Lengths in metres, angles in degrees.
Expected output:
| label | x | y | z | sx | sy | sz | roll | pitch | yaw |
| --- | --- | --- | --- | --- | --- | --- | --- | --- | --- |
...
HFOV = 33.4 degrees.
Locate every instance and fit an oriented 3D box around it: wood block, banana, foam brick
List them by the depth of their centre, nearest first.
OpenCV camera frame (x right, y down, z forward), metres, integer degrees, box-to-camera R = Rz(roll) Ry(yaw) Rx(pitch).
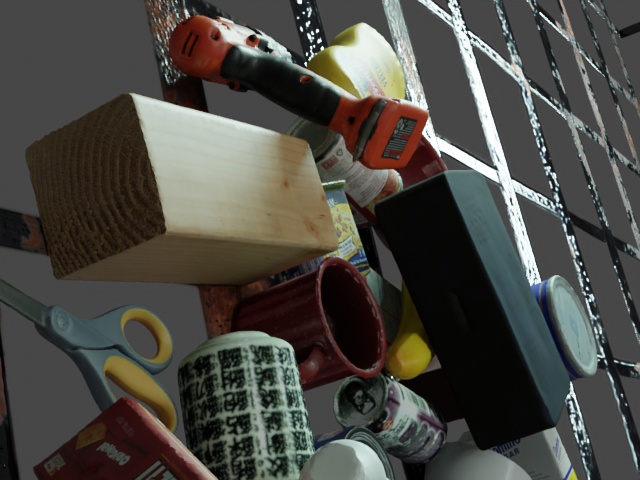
| label | x | y | z | sx | sy | sz | roll | pitch | yaw |
| --- | --- | --- | --- | --- | --- | --- | --- | --- | --- |
| wood block | -0.083 | -0.026 | 0.714 | 0.205 | 0.091 | 0.090 | 6 | 65 | -60 |
| banana | 0.081 | 0.066 | 0.937 | 0.069 | 0.037 | 0.197 | 51 | 27 | -26 |
| foam brick | 0.116 | 0.138 | 1.000 | 0.078 | 0.053 | 0.051 | -23 | 91 | -63 |

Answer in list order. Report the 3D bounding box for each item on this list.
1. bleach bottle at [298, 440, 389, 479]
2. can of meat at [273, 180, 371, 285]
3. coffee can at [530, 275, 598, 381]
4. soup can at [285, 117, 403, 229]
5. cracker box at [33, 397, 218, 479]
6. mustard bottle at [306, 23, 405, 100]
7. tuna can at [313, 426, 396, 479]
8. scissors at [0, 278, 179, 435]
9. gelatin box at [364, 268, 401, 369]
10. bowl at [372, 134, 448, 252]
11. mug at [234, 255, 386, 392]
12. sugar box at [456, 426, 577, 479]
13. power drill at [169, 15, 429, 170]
| label | x | y | z | sx | sy | sz | roll | pitch | yaw |
| --- | --- | --- | --- | --- | --- | --- | --- | --- | --- |
| bleach bottle | 0.024 | 0.187 | 0.658 | 0.251 | 0.068 | 0.102 | 78 | 15 | -52 |
| can of meat | -0.006 | 0.001 | 0.875 | 0.102 | 0.058 | 0.084 | -16 | 86 | -63 |
| coffee can | 0.189 | 0.106 | 1.062 | 0.102 | 0.140 | 0.103 | 41 | 37 | -41 |
| soup can | 0.020 | -0.065 | 0.960 | 0.102 | 0.069 | 0.068 | 42 | 36 | -39 |
| cracker box | -0.041 | 0.194 | 0.545 | 0.072 | 0.164 | 0.213 | -40 | 112 | -16 |
| mustard bottle | 0.028 | -0.147 | 1.051 | 0.096 | 0.058 | 0.191 | 61 | 28 | -13 |
| tuna can | 0.025 | 0.186 | 0.815 | 0.086 | 0.034 | 0.086 | 40 | 39 | -43 |
| scissors | -0.146 | 0.041 | 0.630 | 0.201 | 0.016 | 0.096 | 53 | 28 | -27 |
| gelatin box | 0.049 | 0.069 | 0.954 | 0.089 | 0.030 | 0.073 | 38 | 38 | -48 |
| bowl | 0.090 | -0.035 | 1.081 | 0.162 | 0.055 | 0.162 | 42 | 36 | -41 |
| mug | -0.012 | 0.074 | 0.779 | 0.093 | 0.082 | 0.117 | 58 | 28 | -19 |
| sugar box | 0.209 | 0.260 | 1.034 | 0.048 | 0.093 | 0.176 | -20 | 88 | -64 |
| power drill | -0.010 | -0.119 | 0.856 | 0.188 | 0.057 | 0.184 | 27 | 13 | 16 |
